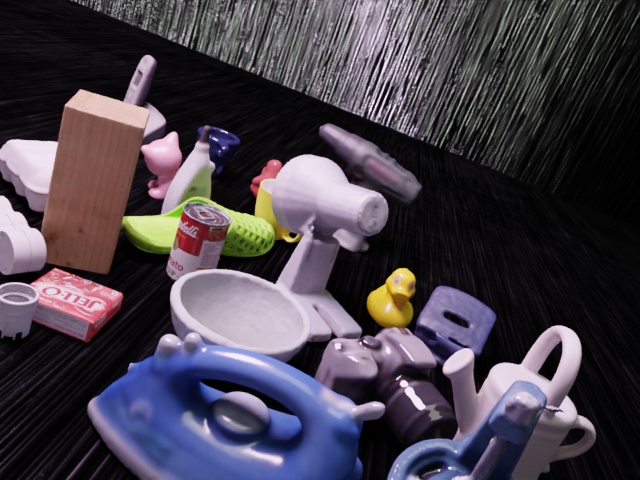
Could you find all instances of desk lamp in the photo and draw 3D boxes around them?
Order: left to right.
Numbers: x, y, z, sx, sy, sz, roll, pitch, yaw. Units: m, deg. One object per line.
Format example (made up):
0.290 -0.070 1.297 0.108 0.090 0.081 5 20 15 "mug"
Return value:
0.008 0.003 0.825 0.118 0.213 0.202 3 28 -39 "desk lamp"

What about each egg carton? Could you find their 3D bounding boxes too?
-0.414 -0.100 0.870 0.150 0.069 0.107 35 25 31 "egg carton"

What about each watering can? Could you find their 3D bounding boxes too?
0.221 0.179 0.631 0.173 0.194 0.100 14 22 -18 "watering can"

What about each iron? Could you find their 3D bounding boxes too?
-0.075 0.149 0.494 0.258 0.141 0.119 23 21 5 "iron"

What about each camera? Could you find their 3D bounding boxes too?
0.086 0.171 0.653 0.144 0.101 0.136 7 25 -32 "camera"

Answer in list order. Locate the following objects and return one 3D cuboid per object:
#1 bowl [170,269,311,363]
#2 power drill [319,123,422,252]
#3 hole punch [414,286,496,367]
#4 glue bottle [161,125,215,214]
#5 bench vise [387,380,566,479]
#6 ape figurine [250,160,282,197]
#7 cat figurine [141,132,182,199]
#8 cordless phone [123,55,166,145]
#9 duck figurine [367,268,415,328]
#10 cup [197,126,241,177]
-0.099 0.106 0.667 0.167 0.075 0.167 19 21 -7 "bowl"
0.072 -0.093 1.123 0.229 0.208 0.076 24 21 7 "power drill"
0.202 0.135 0.863 0.108 0.091 0.101 27 22 14 "hole punch"
-0.205 -0.105 0.939 0.037 0.173 0.078 34 24 29 "glue bottle"
0.126 0.188 0.484 0.121 0.220 0.208 24 21 6 "bench vise"
-0.102 -0.124 1.194 0.078 0.092 0.076 10 24 -28 "ape figurine"
-0.261 -0.131 1.025 0.128 0.118 0.067 12 23 -23 "cat figurine"
-0.369 -0.284 1.194 0.094 0.185 0.147 0 30 -44 "cordless phone"
0.123 0.084 0.916 0.077 0.086 0.104 21 21 -1 "duck figurine"
-0.219 -0.177 1.205 0.092 0.095 0.117 10 24 -28 "cup"
